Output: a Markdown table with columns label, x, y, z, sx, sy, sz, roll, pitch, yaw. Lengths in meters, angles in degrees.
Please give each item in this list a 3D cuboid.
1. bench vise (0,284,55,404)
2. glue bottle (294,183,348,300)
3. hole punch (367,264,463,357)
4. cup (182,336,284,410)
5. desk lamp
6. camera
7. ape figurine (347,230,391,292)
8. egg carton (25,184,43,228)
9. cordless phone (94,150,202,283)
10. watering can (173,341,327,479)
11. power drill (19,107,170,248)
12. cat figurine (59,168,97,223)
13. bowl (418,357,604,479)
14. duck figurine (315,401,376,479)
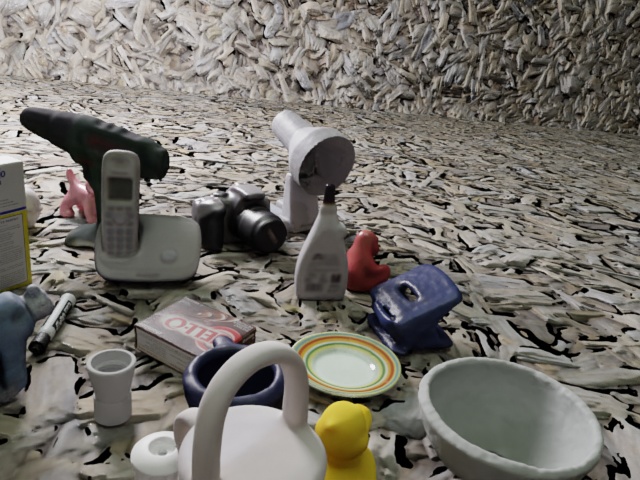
| label | x | y | z | sx | sy | sz | roll | pitch | yaw |
| --- | --- | --- | --- | --- | --- | --- | --- | --- | --- |
| bench vise | -0.359 | 0.056 | 0.510 | 0.121 | 0.220 | 0.208 | 17 | 24 | 24 |
| glue bottle | 0.008 | 0.003 | 0.818 | 0.078 | 0.173 | 0.037 | 3 | 22 | -10 |
| hole punch | 0.121 | 0.087 | 0.751 | 0.101 | 0.091 | 0.108 | -1 | 23 | -19 |
| cup | -0.082 | 0.151 | 0.525 | 0.092 | 0.095 | 0.117 | -3 | 23 | -23 |
| desk lamp | -0.038 | -0.124 | 1.069 | 0.118 | 0.213 | 0.202 | -9 | 27 | -35 |
| camera | -0.129 | -0.035 | 0.972 | 0.144 | 0.101 | 0.136 | -10 | 27 | -35 |
| ape figurine | 0.069 | 0.029 | 0.881 | 0.076 | 0.092 | 0.077 | -6 | 25 | -29 |
| egg carton | -0.545 | -0.060 | 0.952 | 0.150 | 0.069 | 0.107 | 14 | 23 | 18 |
| cordless phone | -0.243 | -0.032 | 0.815 | 0.148 | 0.185 | 0.094 | 1 | 22 | -14 |
| watering can | -0.038 | 0.159 | 0.382 | 0.172 | 0.194 | 0.101 | 13 | 23 | 17 |
| power drill | -0.355 | -0.094 | 0.906 | 0.229 | 0.208 | 0.075 | 7 | 22 | 0 |
| cat figurine | -0.398 | -0.093 | 1.013 | 0.127 | 0.118 | 0.067 | 14 | 23 | 17 |
| bowl | 0.170 | 0.186 | 0.539 | 0.167 | 0.075 | 0.167 | 6 | 21 | -2 |
| duck figurine | 0.013 | 0.181 | 0.488 | 0.077 | 0.086 | 0.105 | 19 | 24 | 28 |
